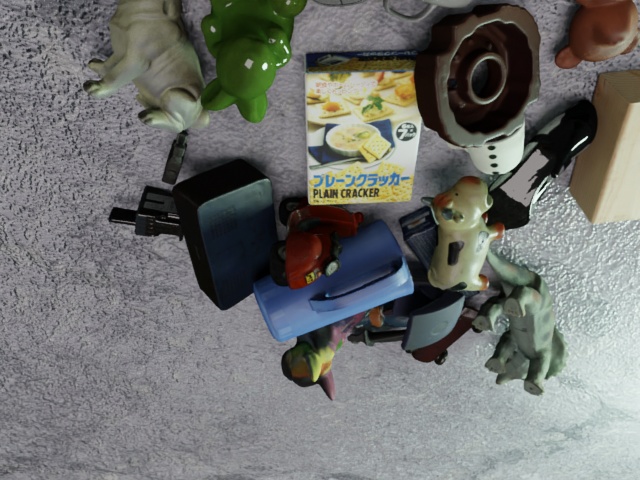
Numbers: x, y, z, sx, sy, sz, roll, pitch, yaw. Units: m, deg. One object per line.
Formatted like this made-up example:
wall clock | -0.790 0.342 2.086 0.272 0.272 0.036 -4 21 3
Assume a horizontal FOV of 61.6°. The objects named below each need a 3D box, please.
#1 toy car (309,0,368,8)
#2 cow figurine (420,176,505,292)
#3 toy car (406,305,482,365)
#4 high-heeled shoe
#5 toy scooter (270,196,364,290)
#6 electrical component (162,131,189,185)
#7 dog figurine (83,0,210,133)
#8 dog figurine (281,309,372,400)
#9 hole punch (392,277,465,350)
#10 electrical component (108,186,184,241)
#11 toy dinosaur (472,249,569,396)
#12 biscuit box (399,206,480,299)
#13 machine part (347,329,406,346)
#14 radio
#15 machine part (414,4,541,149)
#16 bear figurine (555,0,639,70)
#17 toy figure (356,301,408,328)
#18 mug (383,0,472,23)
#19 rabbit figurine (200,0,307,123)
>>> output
toy car | 0.021 -0.311 0.596 0.162 0.109 0.102 -8 143 13
cow figurine | 0.213 -0.008 0.829 0.127 0.086 0.194 -8 122 -24
toy car | 0.254 0.188 1.097 0.089 0.053 0.202 24 132 -9
high-heeled shoe | 0.329 -0.112 0.841 0.086 0.145 0.248 31 156 -3
toy scooter | -0.002 -0.002 0.817 0.135 0.184 0.075 -1 135 7
electrical component | -0.215 -0.113 0.791 0.021 0.063 0.094 18 130 -19
dog figurine | -0.177 -0.242 0.650 0.172 0.121 0.190 18 120 -42
dog figurine | 0.020 0.164 0.953 0.192 0.219 0.108 -19 134 15
hole punch | 0.192 0.131 0.944 0.116 0.092 0.142 1 133 -2
electrical component | -0.267 -0.045 0.846 0.119 0.075 0.047 12 131 -10
toy dinosaur | 0.384 0.140 1.011 0.131 0.192 0.404 9 126 36
biscuit box | 0.213 0.031 0.947 0.063 0.059 0.202 -26 128 19
machine part | 0.128 0.196 1.089 0.139 0.039 0.084 -7 159 10
radio | -0.138 -0.007 0.848 0.131 0.073 0.229 -31 141 -27
machine part | 0.200 -0.206 0.681 0.179 0.056 0.179 -10 114 -23
bear figurine | 0.336 -0.284 0.623 0.120 0.132 0.195 -8 126 12
toy figure | 0.129 0.145 1.049 0.155 0.058 0.064 -2 127 5
mug | 0.130 -0.304 0.625 0.107 0.081 0.109 12 125 -23
rabbit figurine | -0.094 -0.218 0.629 0.121 0.170 0.159 14 129 -15
